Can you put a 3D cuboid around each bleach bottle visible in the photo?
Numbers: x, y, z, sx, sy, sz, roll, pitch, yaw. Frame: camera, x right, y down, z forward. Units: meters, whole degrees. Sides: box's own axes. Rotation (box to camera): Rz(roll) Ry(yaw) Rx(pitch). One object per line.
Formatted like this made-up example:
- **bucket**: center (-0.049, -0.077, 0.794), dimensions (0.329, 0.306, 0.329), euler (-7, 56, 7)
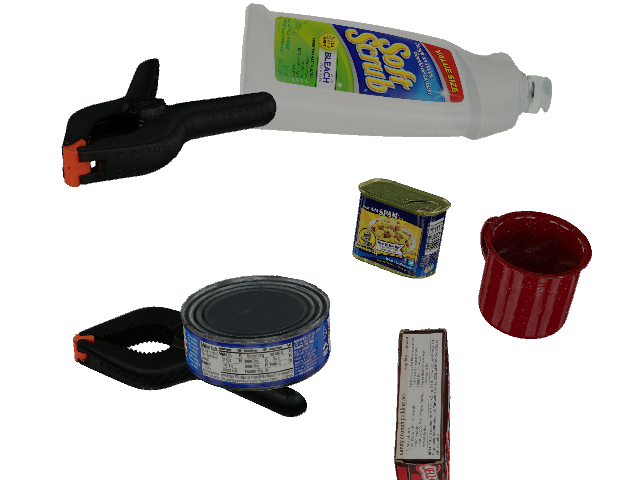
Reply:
- **bleach bottle**: center (0.061, -0.133, 0.873), dimensions (0.250, 0.102, 0.068), euler (3, -27, -3)

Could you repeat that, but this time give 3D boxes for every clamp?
- **clamp**: center (-0.112, 0.101, 0.952), dimensions (0.209, 0.036, 0.164), euler (-4, 37, -12)
- **clamp**: center (-0.127, -0.087, 0.754), dimensions (0.120, 0.039, 0.171), euler (20, 32, 34)

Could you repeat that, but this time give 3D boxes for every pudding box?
- **pudding box**: center (0.075, 0.134, 0.771), dimensions (0.039, 0.113, 0.090), euler (-2, -41, 7)

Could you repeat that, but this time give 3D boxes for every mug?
- **mug**: center (0.180, 0.026, 0.958), dimensions (0.093, 0.081, 0.117), euler (-18, 43, -25)

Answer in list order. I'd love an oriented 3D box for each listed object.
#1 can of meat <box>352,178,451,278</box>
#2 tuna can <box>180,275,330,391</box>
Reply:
- **can of meat**: center (0.087, -0.013, 1.185), dimensions (0.102, 0.084, 0.057), euler (21, 26, 30)
- **tuna can**: center (-0.036, 0.052, 0.615), dimensions (0.086, 0.034, 0.086), euler (-2, 22, 1)
